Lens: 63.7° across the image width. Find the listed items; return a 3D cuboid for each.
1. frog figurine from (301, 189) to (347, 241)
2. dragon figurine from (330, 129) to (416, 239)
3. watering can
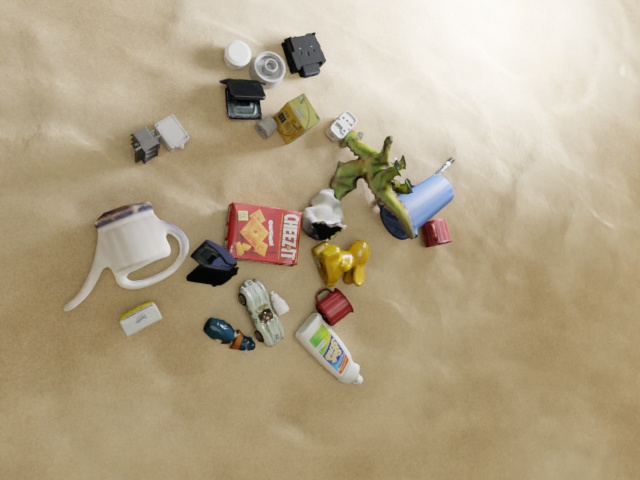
[{"bbox_3d":[0.005,-0.080,1.592,0.137,0.119,0.163,-6,49,-11],"label":"frog figurine"},{"bbox_3d":[0.152,-0.179,1.615,0.241,0.121,0.417,-14,70,21],"label":"dragon figurine"},{"bbox_3d":[-0.526,0.032,1.353,0.350,0.103,0.224,-23,90,-22],"label":"watering can"}]
